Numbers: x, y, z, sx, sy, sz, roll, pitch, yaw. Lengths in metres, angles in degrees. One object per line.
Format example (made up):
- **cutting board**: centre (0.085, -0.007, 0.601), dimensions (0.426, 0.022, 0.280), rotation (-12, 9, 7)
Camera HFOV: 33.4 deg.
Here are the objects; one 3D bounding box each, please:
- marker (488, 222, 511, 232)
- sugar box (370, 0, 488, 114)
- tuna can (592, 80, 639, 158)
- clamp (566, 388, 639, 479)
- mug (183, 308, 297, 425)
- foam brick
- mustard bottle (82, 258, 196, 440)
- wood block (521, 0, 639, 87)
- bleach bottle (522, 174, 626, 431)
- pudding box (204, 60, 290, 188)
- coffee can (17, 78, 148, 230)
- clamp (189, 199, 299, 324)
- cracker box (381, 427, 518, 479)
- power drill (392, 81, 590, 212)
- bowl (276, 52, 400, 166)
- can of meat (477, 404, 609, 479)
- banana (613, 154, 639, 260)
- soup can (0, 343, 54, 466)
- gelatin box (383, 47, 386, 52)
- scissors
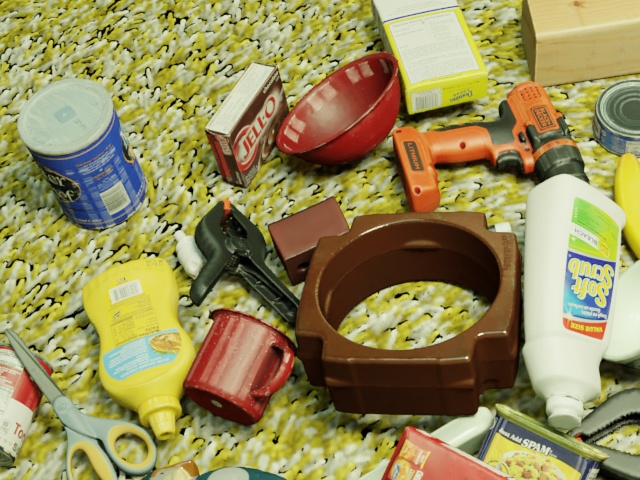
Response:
- **marker**: centre (0.137, 0.001, 1.105), dimensions (0.121, 0.020, 0.020), rotation (-11, 54, 3)
- **sugar box**: centre (0.121, -0.226, 1.213), dimensions (0.093, 0.048, 0.176), rotation (-12, 51, -3)
- **tuna can**: centre (0.339, -0.132, 1.151), dimensions (0.086, 0.034, 0.086), rotation (-5, 55, 7)
- **clamp**: centre (0.320, 0.162, 0.948), dimensions (0.210, 0.036, 0.164), rotation (-3, 56, 11)
- **mug**: centre (-0.070, 0.123, 1.009), dimensions (0.117, 0.093, 0.081), rotation (-1, 55, 45)
- **foam brick**: centre (-0.007, 0.001, 1.111), dimensions (0.078, 0.053, 0.051), rotation (-25, 55, -6)
- **mustard bottle**: centre (-0.173, 0.112, 1.059), dimensions (0.096, 0.058, 0.192), rotation (-19, 54, -3)
- **wood block**: centre (0.337, -0.246, 1.198), dimensions (0.206, 0.090, 0.091), rotation (-8, 56, 5)
- **bleach bottle**: centre (0.233, 0.061, 0.983), dimensions (0.068, 0.102, 0.250), rotation (-34, 33, 43)
- **pudding box**: centre (-0.078, -0.129, 1.191), dimensions (0.039, 0.090, 0.113), rotation (17, 60, 21)
- **coffee can**: centre (-0.256, -0.092, 1.166), dimensions (0.103, 0.140, 0.103), rotation (-5, 55, 7)
- **clamp**: centre (-0.095, 0.019, 1.092), dimensions (0.120, 0.039, 0.171), rotation (13, 32, -37)
- **cracker box**: centre (0.133, 0.271, 0.856), dimensions (0.214, 0.072, 0.164), rotation (25, 88, 24)
- **power drill**: centre (0.180, -0.079, 1.131), dimensions (0.187, 0.057, 0.184), rotation (-13, 51, -3)
- **bowl**: centre (0.031, -0.132, 1.169), dimensions (0.162, 0.055, 0.162), rotation (-31, 28, 18)
- **can of meat**: centre (0.183, 0.201, 0.918), dimensions (0.102, 0.057, 0.084), rotation (24, 89, 25)
- **banana**: centre (0.339, -0.005, 1.054), dimensions (0.070, 0.037, 0.198), rotation (-40, 49, 9)
- **soup can**: centre (-0.312, 0.161, 1.045), dimensions (0.068, 0.068, 0.102), rotation (8, 58, 15)
- **gelatin box**: centre (0.109, -0.206, 1.248), dimensions (0.073, 0.030, 0.089), rotation (12, 58, 16)
- **scissors**: centre (-0.225, 0.160, 1.025), dimensions (0.096, 0.016, 0.202), rotation (-19, 74, -17)
